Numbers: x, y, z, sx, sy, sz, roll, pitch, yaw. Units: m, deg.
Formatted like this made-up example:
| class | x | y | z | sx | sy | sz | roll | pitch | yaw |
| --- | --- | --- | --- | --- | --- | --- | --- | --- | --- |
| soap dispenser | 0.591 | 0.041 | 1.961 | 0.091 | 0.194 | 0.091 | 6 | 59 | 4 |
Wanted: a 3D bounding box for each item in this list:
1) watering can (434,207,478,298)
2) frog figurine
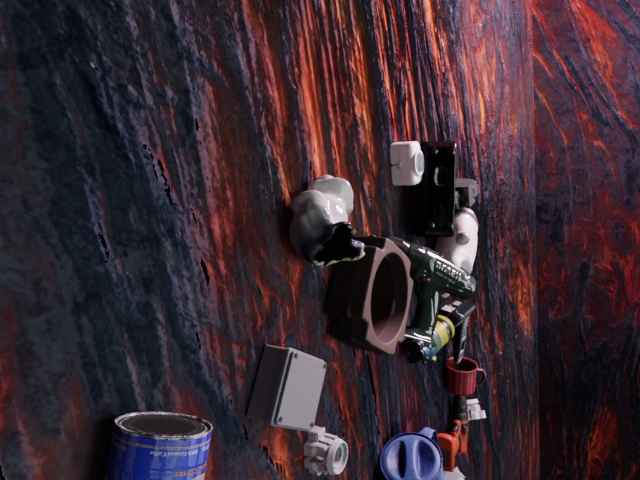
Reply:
| class | x | y | z | sx | sy | sz | roll | pitch | yaw |
| --- | --- | --- | --- | --- | --- | --- | --- | --- | --- |
| watering can | 0.353 | 0.010 | 1.319 | 0.340 | 0.104 | 0.229 | 88 | 18 | -57 |
| frog figurine | 0.003 | -0.042 | 0.841 | 0.136 | 0.121 | 0.163 | 31 | 30 | -46 |
